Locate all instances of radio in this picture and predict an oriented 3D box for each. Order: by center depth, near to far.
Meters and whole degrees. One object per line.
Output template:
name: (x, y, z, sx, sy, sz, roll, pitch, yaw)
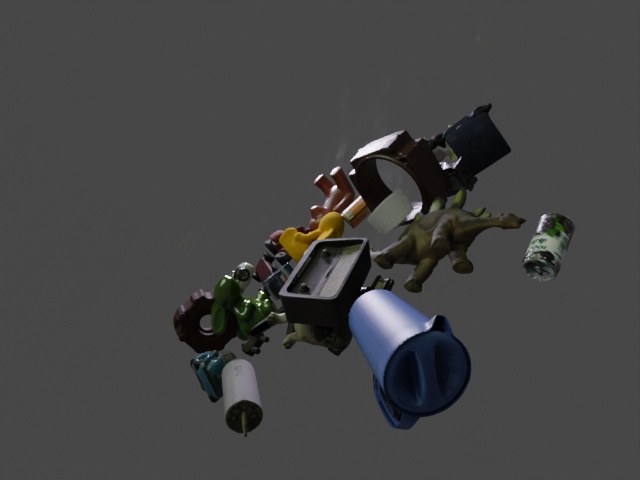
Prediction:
radio: (0.015, 0.080, 1.103, 0.131, 0.073, 0.230, 0, 29, 23)

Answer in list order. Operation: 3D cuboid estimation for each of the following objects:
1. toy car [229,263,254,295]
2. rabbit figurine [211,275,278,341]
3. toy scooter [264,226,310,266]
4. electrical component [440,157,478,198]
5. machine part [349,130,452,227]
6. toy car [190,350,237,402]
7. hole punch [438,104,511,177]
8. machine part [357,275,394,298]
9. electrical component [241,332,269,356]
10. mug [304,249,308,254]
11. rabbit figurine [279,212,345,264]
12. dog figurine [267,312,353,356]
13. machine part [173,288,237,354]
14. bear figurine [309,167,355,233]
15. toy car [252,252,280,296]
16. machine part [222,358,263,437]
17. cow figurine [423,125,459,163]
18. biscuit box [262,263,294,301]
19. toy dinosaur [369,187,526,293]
toy car: (-0.252, 0.161, 1.591, 0.073, 0.056, 0.202, -21, 46, 56)
rabbit figurine: (-0.215, 0.168, 1.390, 0.159, 0.170, 0.121, -41, 21, 4)
toy scooter: (-0.090, 0.003, 1.622, 0.135, 0.075, 0.184, -44, 24, -4)
electrical component: (0.289, -0.140, 1.226, 0.119, 0.074, 0.048, -8, 39, 49)
machine part: (0.178, -0.133, 1.224, 0.087, 0.201, 0.201, -44, 19, -32)
toy car: (-0.243, 0.312, 1.285, 0.103, 0.109, 0.162, -25, 3, -20)
hole punch: (0.356, -0.221, 1.220, 0.142, 0.115, 0.092, -34, 31, 22)
machine part: (0.095, 0.116, 1.134, 0.139, 0.039, 0.084, -13, 44, 48)
electrical component: (-0.163, 0.256, 1.336, 0.063, 0.021, 0.094, -51, 22, -22)
mug: (0.001, 0.066, 1.307, 0.081, 0.109, 0.107, -42, 6, 19)
rabbit figurine: (-0.003, -0.004, 1.419, 0.173, 0.121, 0.162, -43, 26, -3)
dog figurine: (0.011, 0.159, 1.140, 0.191, 0.121, 0.172, -4, 47, 39)
machine part: (-0.302, 0.221, 1.451, 0.179, 0.179, 0.056, -45, 24, -6)
bear figurine: (0.016, -0.099, 1.561, 0.120, 0.131, 0.196, -16, 27, 52)
toy car: (-0.150, 0.101, 1.568, 0.089, 0.053, 0.202, -58, 22, 2)
machine part: (-0.167, 0.325, 1.136, 0.079, 0.079, 0.243, -41, 21, 3)
cow figurine: (0.309, -0.237, 1.348, 0.167, 0.098, 0.068, -39, 15, 9)
biscuit box: (-0.099, 0.108, 1.368, 0.059, 0.063, 0.202, -41, 2, -15)
toy dinosaur: (0.210, 0.005, 1.064, 0.198, 0.105, 0.471, -47, 15, -32)
